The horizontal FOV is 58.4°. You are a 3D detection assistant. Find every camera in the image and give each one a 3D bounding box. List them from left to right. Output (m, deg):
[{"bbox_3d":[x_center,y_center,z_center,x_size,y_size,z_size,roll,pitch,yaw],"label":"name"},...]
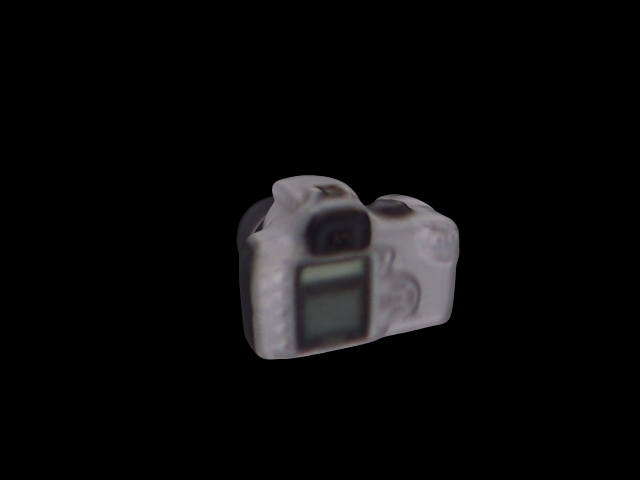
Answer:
[{"bbox_3d":[0.004,0.001,0.400,0.143,0.101,0.136,-8,20,-22],"label":"camera"}]
